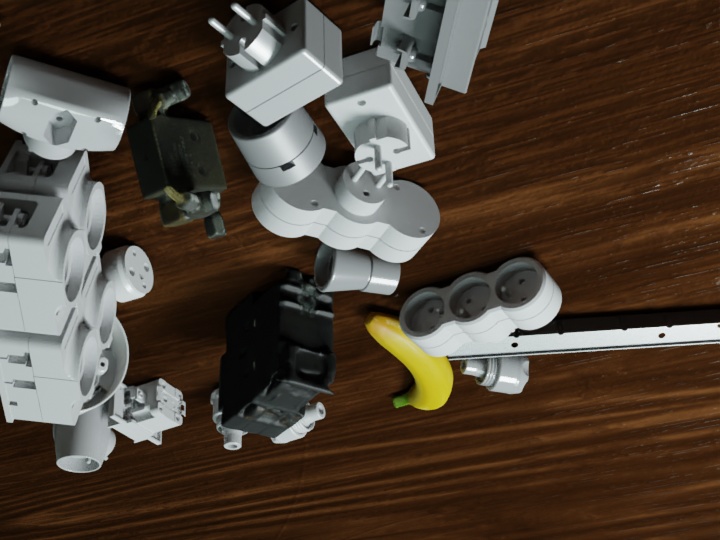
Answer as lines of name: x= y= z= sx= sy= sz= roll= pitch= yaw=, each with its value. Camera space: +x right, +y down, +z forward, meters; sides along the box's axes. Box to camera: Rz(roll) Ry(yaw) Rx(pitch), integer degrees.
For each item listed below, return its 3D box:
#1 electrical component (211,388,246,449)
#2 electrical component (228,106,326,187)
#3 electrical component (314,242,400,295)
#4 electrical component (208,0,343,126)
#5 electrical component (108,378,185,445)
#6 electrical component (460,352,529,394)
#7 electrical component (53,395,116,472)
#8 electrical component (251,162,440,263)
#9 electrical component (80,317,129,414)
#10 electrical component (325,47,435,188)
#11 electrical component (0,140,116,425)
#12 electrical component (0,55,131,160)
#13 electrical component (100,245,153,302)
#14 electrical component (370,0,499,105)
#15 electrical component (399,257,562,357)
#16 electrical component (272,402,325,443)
electrical component: x=-0.129 y=0.151 z=1.094 sx=0.048 sy=0.062 sz=0.048 roll=-1 pitch=147 yaw=-1
electrical component: x=-0.057 y=-0.092 z=0.729 sx=0.055 sy=0.055 sz=0.047 roll=-13 pitch=142 yaw=17
electrical component: x=0.000 y=0.000 z=0.888 sx=0.065 sy=0.044 sz=0.044 roll=8 pitch=146 yaw=-24
electrical component: x=-0.059 y=-0.138 z=0.664 sx=0.066 sy=0.047 sz=0.077 roll=-24 pitch=141 yaw=30
electrical component: x=-0.217 y=0.142 z=1.094 sx=0.064 sy=0.042 sz=0.081 roll=-18 pitch=145 yaw=20
electrical component: x=0.129 y=0.096 z=1.041 sx=0.062 sy=0.043 sz=0.043 roll=10 pitch=145 yaw=-15
electrical component: x=-0.277 y=0.170 z=1.102 sx=0.044 sy=0.077 sz=0.079 roll=-9 pitch=147 yaw=11
electrical component: x=-0.003 y=-0.055 z=0.791 sx=0.138 sy=0.052 sz=0.073 roll=13 pitch=145 yaw=-21
electrical component: x=-0.259 y=0.080 z=0.949 sx=0.099 sy=0.099 sz=0.064 roll=18 pitch=149 yaw=-28
electrical component: x=0.015 y=-0.090 z=0.715 sx=0.047 sy=0.075 sz=0.083 roll=-15 pitch=145 yaw=19
electrical component: x=-0.226 y=0.014 z=0.789 sx=0.060 sy=0.105 sz=0.186 roll=6 pitch=132 yaw=1
electrical component: x=-0.202 y=-0.100 z=0.717 sx=0.077 sy=0.043 sz=0.079 roll=14 pitch=144 yaw=-23
electrical component: x=-0.204 y=0.007 z=0.882 sx=0.055 sy=0.045 sz=0.045 roll=-15 pitch=145 yaw=19
electrical component: x=0.048 y=-0.166 z=0.609 sx=0.063 sy=0.078 sz=0.121 roll=20 pitch=147 yaw=6
electrical component: x=0.112 y=0.040 z=0.945 sx=0.138 sy=0.052 sz=0.074 roll=-19 pitch=143 yaw=24
electrical component: x=-0.067 y=0.154 z=1.120 sx=0.062 sy=0.043 sz=0.043 roll=-20 pitch=143 yaw=24
